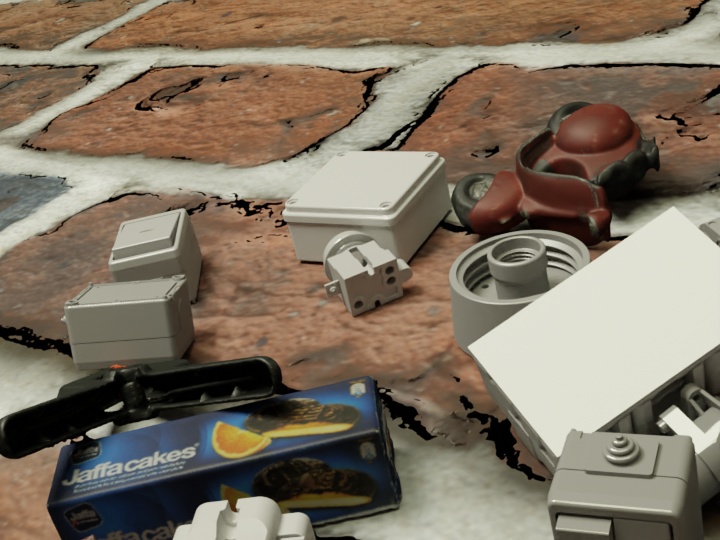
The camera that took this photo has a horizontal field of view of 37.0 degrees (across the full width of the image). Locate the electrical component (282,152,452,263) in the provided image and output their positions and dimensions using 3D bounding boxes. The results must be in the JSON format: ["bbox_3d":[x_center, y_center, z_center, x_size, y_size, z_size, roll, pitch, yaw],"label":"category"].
[{"bbox_3d":[0.008,-0.054,0.923,0.109,0.056,0.108,4,34,30],"label":"electrical component"}]

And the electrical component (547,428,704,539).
[{"bbox_3d":[0.128,0.122,0.516,0.062,0.096,0.061,0,32,25],"label":"electrical component"}]

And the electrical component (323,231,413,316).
[{"bbox_3d":[0.000,0.000,0.844,0.066,0.048,0.055,-22,37,-13],"label":"electrical component"}]

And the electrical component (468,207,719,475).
[{"bbox_3d":[0.154,0.048,0.627,0.150,0.061,0.089,-34,52,-5],"label":"electrical component"}]

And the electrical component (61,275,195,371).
[{"bbox_3d":[-0.181,0.044,0.825,0.096,0.061,0.061,-4,15,6],"label":"electrical component"}]

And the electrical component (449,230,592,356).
[{"bbox_3d":[0.114,0.011,0.755,0.108,0.060,0.108,-11,29,6],"label":"electrical component"}]

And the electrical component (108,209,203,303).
[{"bbox_3d":[-0.176,-0.014,0.931,0.062,0.061,0.096,-12,29,3],"label":"electrical component"}]

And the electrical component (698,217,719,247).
[{"bbox_3d":[0.260,-0.005,0.701,0.051,0.080,0.080,-22,29,-2],"label":"electrical component"}]

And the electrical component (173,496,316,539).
[{"bbox_3d":[-0.066,0.162,0.576,0.078,0.058,0.057,-9,26,10],"label":"electrical component"}]
